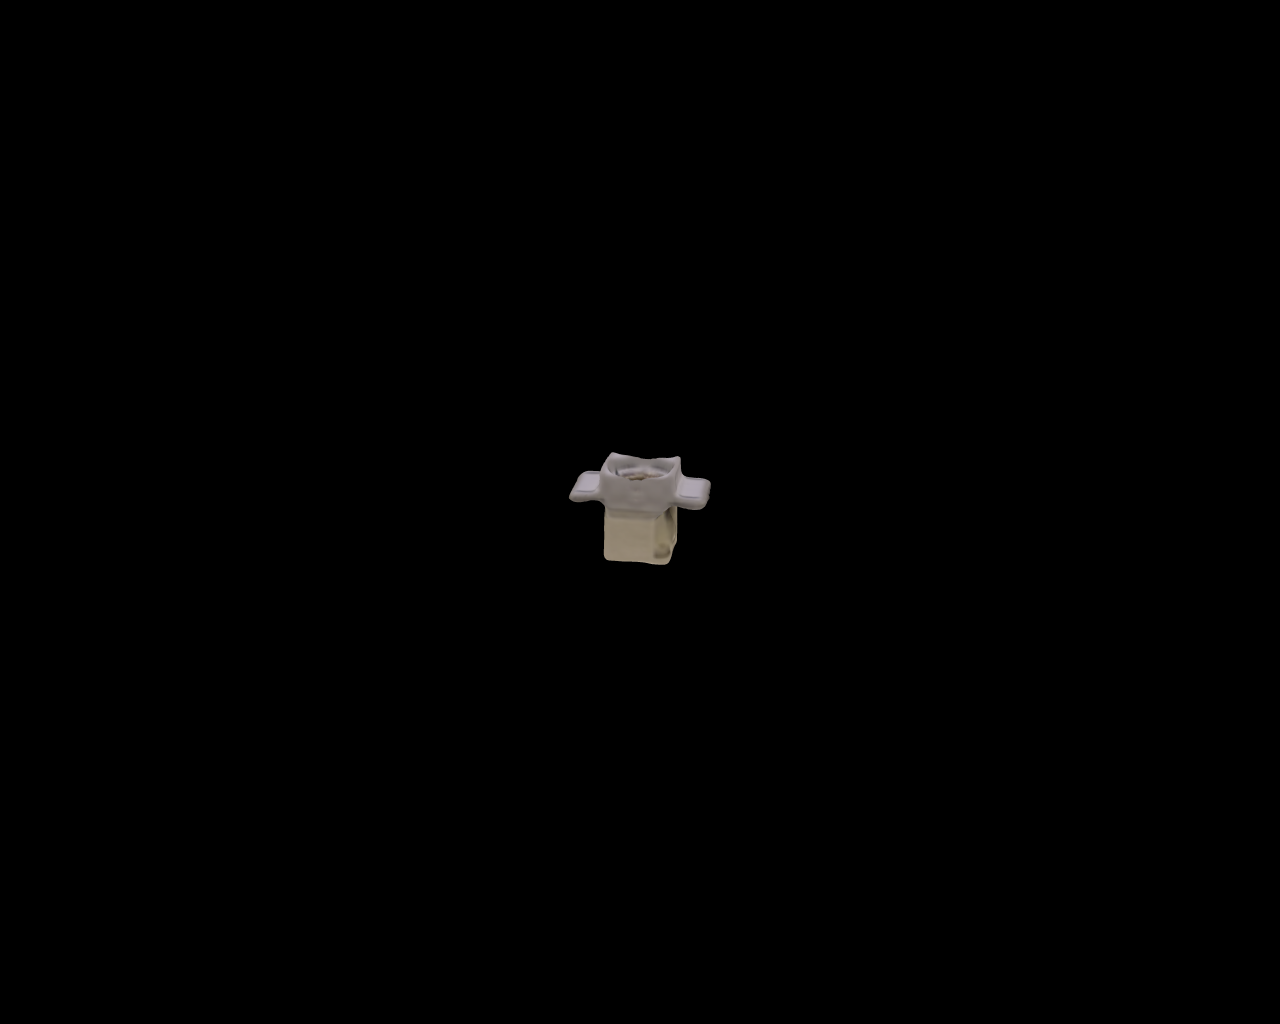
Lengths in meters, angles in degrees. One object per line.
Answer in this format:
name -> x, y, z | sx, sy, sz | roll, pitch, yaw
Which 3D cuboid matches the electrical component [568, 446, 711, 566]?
electrical component -> 0.001, -0.003, 0.650 | 0.081, 0.063, 0.042 | 4, 24, 9
